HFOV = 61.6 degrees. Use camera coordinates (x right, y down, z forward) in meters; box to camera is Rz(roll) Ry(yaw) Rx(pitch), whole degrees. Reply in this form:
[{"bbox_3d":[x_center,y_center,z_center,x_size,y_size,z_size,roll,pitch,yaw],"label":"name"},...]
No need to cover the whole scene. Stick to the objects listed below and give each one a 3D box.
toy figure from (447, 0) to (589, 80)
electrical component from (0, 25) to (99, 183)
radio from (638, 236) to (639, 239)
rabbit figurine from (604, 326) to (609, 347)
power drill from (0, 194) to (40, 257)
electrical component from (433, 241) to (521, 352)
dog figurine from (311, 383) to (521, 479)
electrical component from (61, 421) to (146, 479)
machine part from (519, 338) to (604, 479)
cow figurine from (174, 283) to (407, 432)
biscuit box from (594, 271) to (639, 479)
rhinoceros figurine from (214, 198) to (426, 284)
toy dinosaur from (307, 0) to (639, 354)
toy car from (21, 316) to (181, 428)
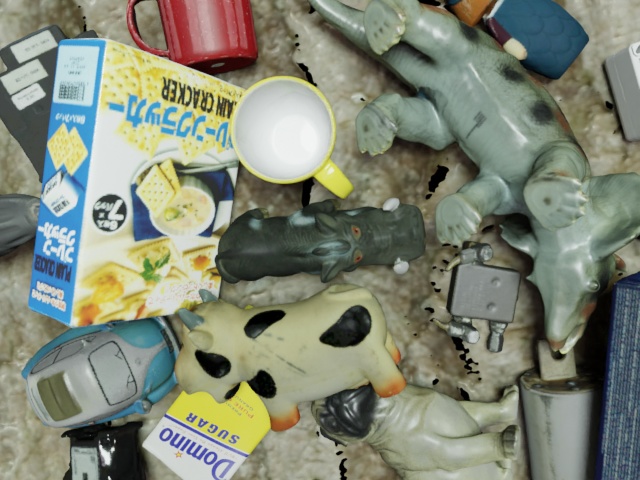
[{"bbox_3d":[0.165,-0.205,0.483,0.154,0.064,0.057,39,134,5],"label":"toy figure"},{"bbox_3d":[-0.238,-0.132,0.509,0.115,0.058,0.134,-29,92,-12],"label":"electrical component"},{"bbox_3d":[0.414,-0.005,0.472,0.230,0.073,0.131,31,97,1],"label":"radio"},{"bbox_3d":[0.340,0.100,0.459,0.159,0.121,0.170,29,126,35],"label":"rabbit figurine"},{"bbox_3d":[-0.351,-0.071,0.505,0.232,0.086,0.207,-20,93,28],"label":"power drill"},{"bbox_3d":[0.150,0.053,0.512,0.078,0.045,0.102,15,96,5],"label":"electrical component"},{"bbox_3d":[0.086,0.207,0.514,0.191,0.121,0.172,3,92,19],"label":"dog figurine"},{"bbox_3d":[-0.213,0.244,0.533,0.075,0.047,0.119,-15,80,27],"label":"electrical component"},{"bbox_3d":[0.237,0.209,0.502,0.079,0.079,0.243,-9,93,5],"label":"machine part"},{"bbox_3d":[-0.038,0.090,0.462,0.195,0.085,0.127,-19,99,13],"label":"cow figurine"},{"bbox_3d":[0.262,0.128,0.418,0.063,0.059,0.202,10,101,46],"label":"biscuit box"},{"bbox_3d":[-0.001,-0.001,0.488,0.190,0.112,0.073,-5,92,13],"label":"rhinoceros figurine"},{"bbox_3d":[0.141,-0.102,0.461,0.131,0.192,0.405,-42,74,41],"label":"toy dinosaur"},{"bbox_3d":[-0.223,0.129,0.520,0.162,0.103,0.109,-21,92,4],"label":"toy car"}]
